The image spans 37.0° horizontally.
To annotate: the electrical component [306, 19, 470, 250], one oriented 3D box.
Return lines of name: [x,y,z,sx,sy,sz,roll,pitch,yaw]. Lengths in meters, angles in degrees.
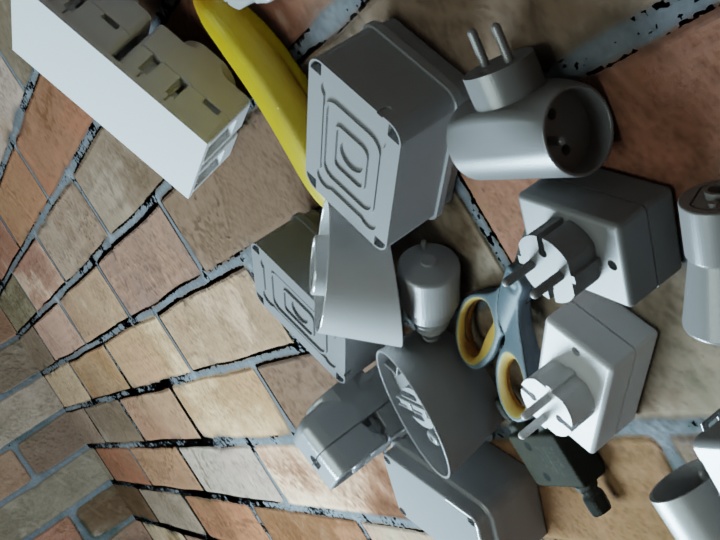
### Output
electrical component: [0.015,-0.077,0.620,0.078,0.057,0.113,44,154,23]

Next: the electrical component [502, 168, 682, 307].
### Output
electrical component: [0.102,-0.010,0.517,0.066,0.077,0.047,26,142,49]

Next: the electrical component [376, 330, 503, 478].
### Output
electrical component: [0.051,0.090,0.752,0.099,0.064,0.099,42,152,28]

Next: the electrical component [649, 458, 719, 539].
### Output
electrical component: [0.196,0.146,0.577,0.081,0.043,0.043,57,156,-1]

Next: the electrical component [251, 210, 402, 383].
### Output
electrical component: [-0.025,0.018,0.811,0.113,0.057,0.078,43,152,27]

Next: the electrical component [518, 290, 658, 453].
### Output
electrical component: [0.114,0.065,0.588,0.047,0.076,0.083,41,151,31]

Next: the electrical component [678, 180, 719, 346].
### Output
electrical component: [0.158,-0.006,0.464,0.044,0.044,0.065,21,134,52]

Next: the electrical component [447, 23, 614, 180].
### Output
electrical component: [0.074,-0.082,0.521,0.077,0.043,0.079,6,126,60]

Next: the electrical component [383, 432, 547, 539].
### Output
electrical component: [0.077,0.168,0.808,0.113,0.057,0.078,29,144,46]

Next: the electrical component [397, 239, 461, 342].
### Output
electrical component: [0.045,0.018,0.701,0.040,0.040,0.078,39,151,34]

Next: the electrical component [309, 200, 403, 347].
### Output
electrical component: [0.000,0.000,0.713,0.099,0.064,0.099,-176,90,-83]

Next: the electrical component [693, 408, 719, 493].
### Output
electrical component: [0.197,0.089,0.507,0.081,0.042,0.064,60,157,-6]

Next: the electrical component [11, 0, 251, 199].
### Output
electrical component: [-0.178,-0.155,0.833,0.186,0.060,0.105,40,155,0]

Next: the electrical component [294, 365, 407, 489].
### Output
electrical component: [-0.002,0.119,0.848,0.059,0.095,0.053,51,155,13]

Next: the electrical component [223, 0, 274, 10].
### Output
electrical component: [-0.061,-0.194,0.623,0.080,0.051,0.080,42,152,29]
